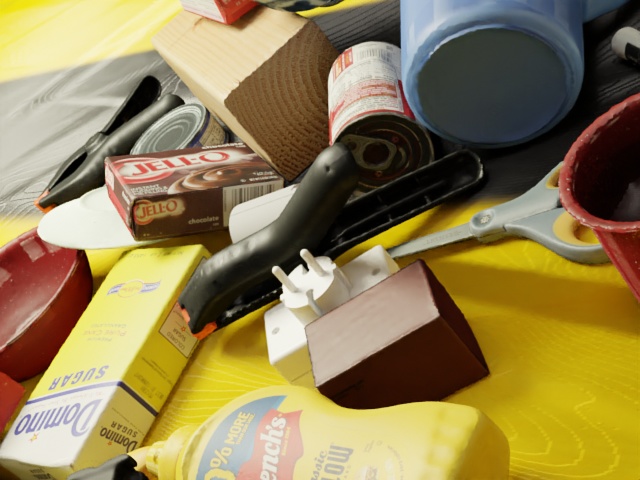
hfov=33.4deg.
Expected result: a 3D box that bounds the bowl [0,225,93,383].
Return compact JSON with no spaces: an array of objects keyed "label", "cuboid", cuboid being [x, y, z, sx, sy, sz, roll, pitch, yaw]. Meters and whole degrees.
[{"label":"bowl","cuboid":[-0.232,0.060,0.833,0.162,0.055,0.162,-26,33,18]}]

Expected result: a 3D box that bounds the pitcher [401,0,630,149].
[{"label":"pitcher","cuboid":[0.124,-0.177,0.709,0.149,0.144,0.242,-36,32,36]}]

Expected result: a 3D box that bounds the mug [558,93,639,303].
[{"label":"mug","cuboid":[0.176,-0.022,0.493,0.093,0.081,0.117,9,56,50]}]

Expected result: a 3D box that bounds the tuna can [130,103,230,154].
[{"label":"tuna can","cuboid":[-0.121,-0.077,0.911,0.086,0.033,0.086,-27,34,20]}]

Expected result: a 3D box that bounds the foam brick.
[{"label":"foam brick","cuboid":[0.039,0.058,0.563,0.078,0.053,0.051,-31,33,14]}]

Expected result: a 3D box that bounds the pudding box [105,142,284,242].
[{"label":"pudding box","cuboid":[-0.093,-0.037,0.778,0.113,0.039,0.090,-7,26,-21]}]

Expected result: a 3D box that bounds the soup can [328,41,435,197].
[{"label":"soup can","cuboid":[0.039,-0.083,0.722,0.069,0.068,0.102,-27,34,19]}]

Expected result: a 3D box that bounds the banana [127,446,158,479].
[{"label":"banana","cuboid":[-0.164,0.193,0.614,0.197,0.037,0.070,-48,24,-18]}]

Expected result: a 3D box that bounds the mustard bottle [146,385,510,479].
[{"label":"mustard bottle","cuboid":[-0.010,0.118,0.511,0.192,0.058,0.096,1,61,37]}]

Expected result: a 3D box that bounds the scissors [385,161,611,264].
[{"label":"scissors","cuboid":[0.104,0.001,0.601,0.202,0.016,0.096,-28,34,19]}]

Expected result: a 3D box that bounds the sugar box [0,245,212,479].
[{"label":"sugar box","cuboid":[-0.137,0.084,0.718,0.094,0.048,0.176,-6,44,43]}]

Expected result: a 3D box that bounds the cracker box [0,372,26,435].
[{"label":"cracker box","cuboid":[-0.303,0.184,0.708,0.164,0.072,0.213,-26,31,48]}]

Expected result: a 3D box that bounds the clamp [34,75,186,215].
[{"label":"clamp","cuboid":[-0.191,-0.084,0.984,0.171,0.039,0.120,-51,22,-8]}]

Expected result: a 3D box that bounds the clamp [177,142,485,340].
[{"label":"clamp","cuboid":[-0.004,0.001,0.652,0.210,0.164,0.036,-37,72,37]}]

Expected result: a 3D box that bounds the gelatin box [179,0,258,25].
[{"label":"gelatin box","cuboid":[-0.069,-0.208,0.849,0.073,0.030,0.089,-37,32,-14]}]

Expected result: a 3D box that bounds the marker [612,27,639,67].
[{"label":"marker","cuboid":[0.207,-0.097,0.613,0.020,0.020,0.121,-38,32,2]}]

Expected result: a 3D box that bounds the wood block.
[{"label":"wood block","cuboid":[-0.053,-0.138,0.864,0.091,0.090,0.206,-42,32,-2]}]
